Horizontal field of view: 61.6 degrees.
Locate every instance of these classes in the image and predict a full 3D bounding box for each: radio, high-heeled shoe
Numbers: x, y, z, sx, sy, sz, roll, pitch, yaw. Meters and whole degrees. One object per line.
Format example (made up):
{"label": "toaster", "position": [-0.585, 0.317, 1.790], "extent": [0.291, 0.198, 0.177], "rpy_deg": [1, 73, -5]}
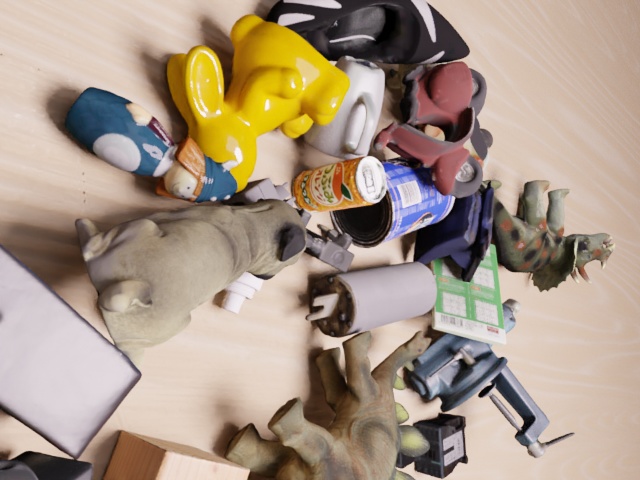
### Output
{"label": "radio", "position": [-0.238, 0.041, 0.350], "extent": [0.229, 0.131, 0.073], "rpy_deg": [54, 53, -27]}
{"label": "high-heeled shoe", "position": [0.062, -0.238, 0.638], "extent": [0.249, 0.086, 0.145], "rpy_deg": [14, 44, 1]}

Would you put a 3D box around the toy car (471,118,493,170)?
{"label": "toy car", "position": [0.220, -0.198, 0.870], "extent": [0.073, 0.056, 0.201], "rpy_deg": [-42, 113, -32]}

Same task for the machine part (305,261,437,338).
{"label": "machine part", "position": [0.073, 0.073, 0.686], "extent": [0.243, 0.079, 0.079], "rpy_deg": [-5, 90, -46]}

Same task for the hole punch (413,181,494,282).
{"label": "hole punch", "position": [0.192, -0.017, 0.765], "extent": [0.115, 0.092, 0.142], "rpy_deg": [100, 9, -54]}

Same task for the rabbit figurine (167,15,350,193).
{"label": "rabbit figurine", "position": [-0.075, -0.131, 0.542], "extent": [0.162, 0.122, 0.173], "rpy_deg": [37, 80, -33]}

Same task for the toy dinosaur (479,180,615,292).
{"label": "toy dinosaur", "position": [0.368, -0.003, 0.958], "extent": [0.404, 0.131, 0.192], "rpy_deg": [5, 82, -38]}

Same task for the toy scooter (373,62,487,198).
{"label": "toy scooter", "position": [0.133, -0.145, 0.659], "extent": [0.135, 0.075, 0.184], "rpy_deg": [9, 72, -10]}

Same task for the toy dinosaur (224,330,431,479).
{"label": "toy dinosaur", "position": [0.009, 0.248, 0.539], "extent": [0.198, 0.105, 0.471], "rpy_deg": [50, 49, 2]}

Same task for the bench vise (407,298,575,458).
{"label": "bench vise", "position": [0.253, 0.197, 0.789], "extent": [0.223, 0.128, 0.241], "rpy_deg": [-29, 73, -34]}

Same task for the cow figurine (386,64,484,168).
{"label": "cow figurine", "position": [0.166, -0.189, 0.784], "extent": [0.194, 0.085, 0.127], "rpy_deg": [56, 9, -40]}

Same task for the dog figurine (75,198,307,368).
{"label": "dog figurine", "position": [-0.087, 0.012, 0.447], "extent": [0.191, 0.172, 0.121], "rpy_deg": [-19, 111, -17]}

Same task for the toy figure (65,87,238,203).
{"label": "toy figure", "position": [-0.146, -0.075, 0.482], "extent": [0.154, 0.064, 0.058], "rpy_deg": [31, 69, -17]}

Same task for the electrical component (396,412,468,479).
{"label": "electrical component", "position": [0.162, 0.297, 0.772], "extent": [0.119, 0.048, 0.074], "rpy_deg": [4, 83, -46]}

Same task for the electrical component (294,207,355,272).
{"label": "electrical component", "position": [0.000, -0.001, 0.631], "extent": [0.102, 0.078, 0.045], "rpy_deg": [29, 87, -37]}

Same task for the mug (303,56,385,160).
{"label": "mug", "position": [0.035, -0.152, 0.624], "extent": [0.081, 0.110, 0.107], "rpy_deg": [8, 117, -20]}

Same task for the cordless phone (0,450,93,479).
{"label": "cordless phone", "position": [-0.250, 0.155, 0.316], "extent": [0.184, 0.147, 0.089], "rpy_deg": [37, 54, -39]}
